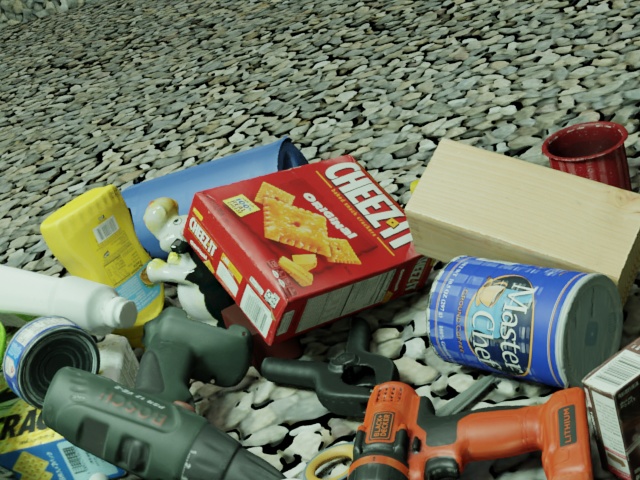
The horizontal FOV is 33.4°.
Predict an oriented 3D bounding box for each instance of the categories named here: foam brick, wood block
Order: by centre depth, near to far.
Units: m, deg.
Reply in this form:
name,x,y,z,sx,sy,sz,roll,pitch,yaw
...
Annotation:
name,x,y,z,sx,sy,sz,roll,pitch,yaw
wood block,0.196,-0.012,1.006,0.206,0.090,0.090,19,66,24
foam brick,-0.060,0.096,1.109,0.053,0.051,0.078,-27,27,-18

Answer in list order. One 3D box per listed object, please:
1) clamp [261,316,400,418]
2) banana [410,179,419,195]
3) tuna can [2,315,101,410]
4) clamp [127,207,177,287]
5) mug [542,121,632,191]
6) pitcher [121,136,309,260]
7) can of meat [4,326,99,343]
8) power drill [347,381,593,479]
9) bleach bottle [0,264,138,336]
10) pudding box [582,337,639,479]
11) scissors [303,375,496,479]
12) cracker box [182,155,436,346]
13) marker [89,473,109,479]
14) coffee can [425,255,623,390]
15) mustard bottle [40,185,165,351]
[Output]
name,x,y,z,sx,sy,sz,roll,pitch,yaw
clamp,0.031,0.122,1.018,0.120,0.039,0.172,-34,29,-23
banana,0.175,-0.056,1.272,0.198,0.037,0.069,11,40,45
tuna can,-0.250,0.116,0.998,0.086,0.086,0.034,-33,32,-28
clamp,-0.229,0.018,1.286,0.210,0.164,0.036,-3,52,46
mug,0.294,-0.079,1.189,0.093,0.081,0.117,-26,27,-15
pitcher,-0.129,-0.030,1.333,0.243,0.145,0.149,-12,13,20
can of meat,-0.290,0.125,1.162,0.102,0.084,0.057,-17,26,2
power drill,0.114,0.175,0.821,0.188,0.057,0.184,-4,33,15
bleach bottle,-0.289,0.063,1.096,0.251,0.102,0.068,6,75,29
pudding box,0.258,0.119,0.816,0.113,0.090,0.039,-29,26,-20
scissors,0.063,0.169,0.924,0.096,0.016,0.201,9,37,38
cracker box,-0.007,0.001,1.102,0.213,0.072,0.164,-18,54,-37
marker,-0.188,0.245,0.935,0.020,0.020,0.121,-22,26,-8
coffee can,0.180,0.072,0.944,0.141,0.103,0.102,8,36,43
mustard bottle,-0.219,0.043,1.153,0.058,0.191,0.096,-9,23,40
